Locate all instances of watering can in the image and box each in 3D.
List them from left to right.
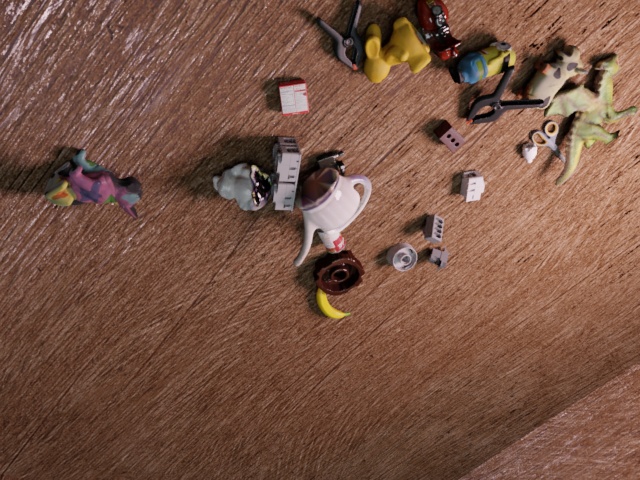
[{"bbox_3d":[0.005,-0.077,1.526,0.221,0.347,0.106,43,4,-46],"label":"watering can"}]

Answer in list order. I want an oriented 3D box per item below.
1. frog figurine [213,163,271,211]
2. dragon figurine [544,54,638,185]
[{"bbox_3d":[-0.224,-0.151,1.481,0.159,0.136,0.124,-2,20,35],"label":"frog figurine"},{"bbox_3d":[0.793,-0.374,1.587,0.242,0.404,0.124,27,23,-14],"label":"dragon figurine"}]
